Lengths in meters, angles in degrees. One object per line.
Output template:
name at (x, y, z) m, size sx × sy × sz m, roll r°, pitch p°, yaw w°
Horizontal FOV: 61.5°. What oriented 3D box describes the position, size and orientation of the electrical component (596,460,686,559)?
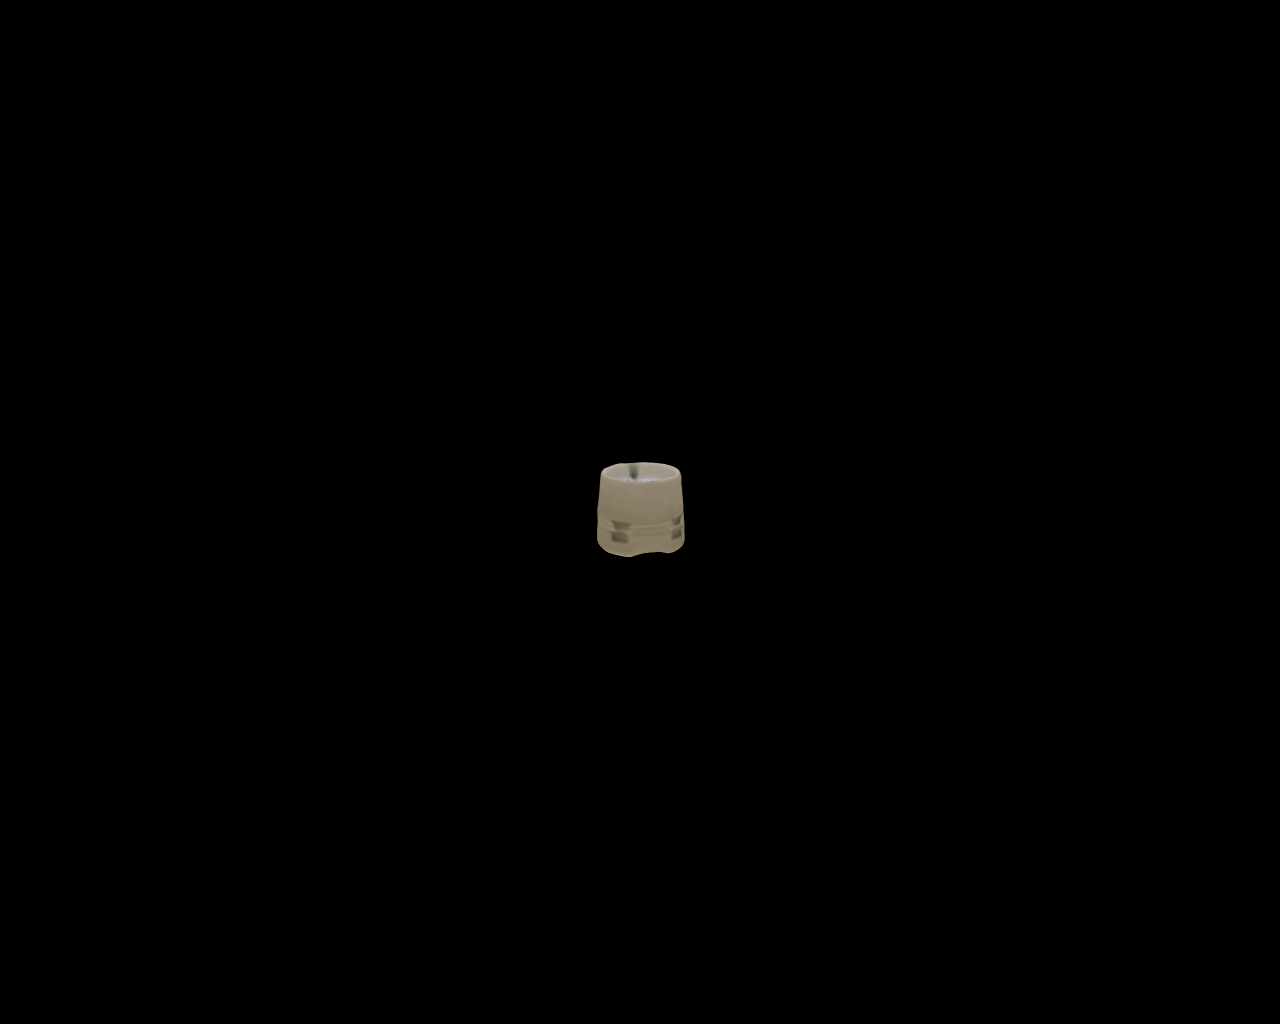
electrical component at (0.001, -0.003, 0.650) m, size 0.055 × 0.047 × 0.055 m, roll 0°, pitch 17°, yaw 0°
